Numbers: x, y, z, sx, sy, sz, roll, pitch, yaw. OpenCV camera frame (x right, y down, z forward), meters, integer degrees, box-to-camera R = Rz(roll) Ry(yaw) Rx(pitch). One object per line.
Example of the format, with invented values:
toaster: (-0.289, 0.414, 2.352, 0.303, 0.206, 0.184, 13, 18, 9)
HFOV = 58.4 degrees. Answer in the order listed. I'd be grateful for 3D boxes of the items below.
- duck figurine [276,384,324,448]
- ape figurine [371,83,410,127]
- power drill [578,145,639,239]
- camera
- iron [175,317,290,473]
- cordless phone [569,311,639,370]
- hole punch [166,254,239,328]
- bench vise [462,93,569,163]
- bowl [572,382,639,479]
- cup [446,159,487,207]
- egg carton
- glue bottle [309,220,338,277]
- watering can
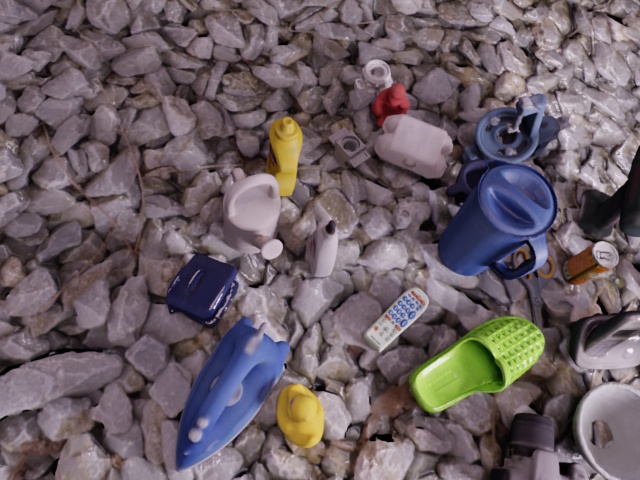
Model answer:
duck figurine: (-0.028, 0.278, 0.916, 0.077, 0.086, 0.104, -16, 71, -14)
ape figurine: (0.147, -0.284, 1.165, 0.078, 0.092, 0.076, 8, 67, -5)
power drill: (0.587, -0.097, 1.094, 0.075, 0.208, 0.230, 19, 67, 0)
camera: (0.365, 0.360, 0.936, 0.143, 0.101, 0.137, 13, 67, -3)
iron: (-0.147, 0.239, 0.883, 0.118, 0.141, 0.258, 30, 67, 4)
cordless phone: (0.534, 0.165, 0.994, 0.148, 0.185, 0.094, -2, 68, -9)
hole punch: (-0.200, 0.082, 0.965, 0.101, 0.091, 0.109, 27, 67, 3)
bench vise: (0.394, -0.230, 1.112, 0.208, 0.219, 0.121, -33, 76, -19)
bowl: (0.500, 0.333, 0.981, 0.167, 0.074, 0.167, 3, 68, -7)
cup: (0.286, -0.092, 1.108, 0.118, 0.095, 0.091, -18, 72, -15)
egg carton: (0.187, -0.185, 1.144, 0.150, 0.069, 0.107, 21, 67, 0)
glue bottle: (0.009, 0.004, 0.985, 0.037, 0.173, 0.078, -4, 69, -10)
watering can: (-0.111, -0.050, 0.976, 0.172, 0.194, 0.101, 44, 69, 10)
